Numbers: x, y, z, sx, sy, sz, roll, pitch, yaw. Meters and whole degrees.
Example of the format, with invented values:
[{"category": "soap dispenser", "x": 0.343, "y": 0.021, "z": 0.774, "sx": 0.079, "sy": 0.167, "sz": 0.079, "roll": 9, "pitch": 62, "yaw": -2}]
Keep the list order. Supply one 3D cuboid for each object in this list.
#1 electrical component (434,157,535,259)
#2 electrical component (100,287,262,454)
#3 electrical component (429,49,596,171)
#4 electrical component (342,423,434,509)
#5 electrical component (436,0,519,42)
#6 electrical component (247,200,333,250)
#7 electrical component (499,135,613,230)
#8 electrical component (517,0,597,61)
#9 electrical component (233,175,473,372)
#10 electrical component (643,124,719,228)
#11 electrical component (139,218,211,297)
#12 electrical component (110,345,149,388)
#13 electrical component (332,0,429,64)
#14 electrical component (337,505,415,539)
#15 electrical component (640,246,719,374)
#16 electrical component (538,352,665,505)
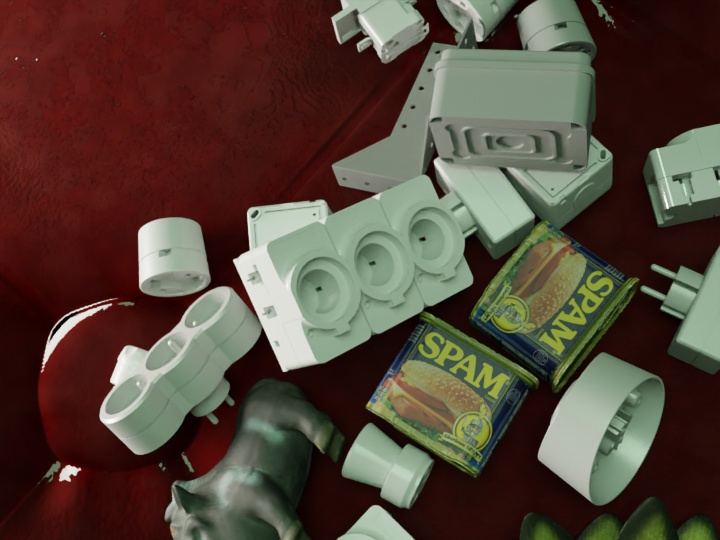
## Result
[{"category": "electrical component", "x": 0.081, "y": -0.046, "z": 0.836, "sx": 0.076, "sy": 0.047, "sz": 0.083, "roll": -34, "pitch": 73, "yaw": -3}, {"category": "electrical component", "x": -0.124, "y": 0.086, "z": 0.819, "sx": 0.138, "sy": 0.073, "sz": 0.052, "roll": -49, "pitch": 29, "yaw": -20}, {"category": "electrical component", "x": 0.111, "y": -0.116, "z": 0.777, "sx": 0.113, "sy": 0.078, "sz": 0.057, "roll": 5, "pitch": 70, "yaw": 15}, {"category": "electrical component", "x": 0.021, "y": 0.144, "z": 0.789, "sx": 0.055, "sy": 0.045, "sz": 0.045, "roll": 27, "pitch": 79, "yaw": 14}, {"category": "electrical component", "x": 0.098, "y": -0.224, "z": 0.884, "sx": 0.055, "sy": 0.055, "sz": 0.047, "roll": 41, "pitch": 79, "yaw": 16}, {"category": "electrical component", "x": -0.049, "y": -0.001, "z": 0.837, "sx": 0.062, "sy": 0.061, "sz": 0.096, "roll": -6, "pitch": 81, "yaw": 4}, {"category": "electrical component", "x": 0.143, "y": -0.086, "z": 0.836, "sx": 0.062, "sy": 0.061, "sz": 0.096, "roll": -39, "pitch": 65, "yaw": -5}, {"category": "electrical component", "x": 0.157, "y": -0.187, "z": 0.865, "sx": 0.055, "sy": 0.055, "sz": 0.047, "roll": -15, "pitch": 69, "yaw": 3}, {"category": "electrical component", "x": 0.000, "y": 0.000, "z": 0.777, "sx": 0.150, "sy": 0.062, "sz": 0.089, "roll": -26, "pitch": 93, "yaw": -32}, {"category": "electrical component", "x": 0.267, "y": -0.074, "z": 0.818, "sx": 0.089, "sy": 0.050, "sz": 0.055, "roll": -12, "pitch": 73, "yaw": 4}, {"category": "electrical component", "x": -0.149, "y": -0.010, "z": 0.853, "sx": 0.055, "sy": 0.055, "sz": 0.047, "roll": -11, "pitch": 69, "yaw": 4}, {"category": "electrical component", "x": -0.178, "y": 0.092, "z": 0.837, "sx": 0.035, "sy": 0.035, "sz": 0.061, "roll": 17, "pitch": 79, "yaw": 12}, {"category": "electrical component", "x": 0.021, "y": -0.211, "z": 0.896, "sx": 0.081, "sy": 0.042, "sz": 0.063, "roll": -35, "pitch": 76, "yaw": -3}, {"category": "electrical component", "x": 0.000, "y": 0.216, "z": 0.765, "sx": 0.050, "sy": 0.055, "sz": 0.089, "roll": 42, "pitch": 83, "yaw": 16}, {"category": "electrical component", "x": 0.247, "y": 0.021, "z": 0.795, "sx": 0.076, "sy": 0.047, "sz": 0.083, "roll": 26, "pitch": 79, "yaw": 14}, {"category": "electrical component", "x": 0.171, "y": 0.110, "z": 0.755, "sx": 0.064, "sy": 0.099, "sz": 0.099, "roll": 31, "pitch": 80, "yaw": 21}]
